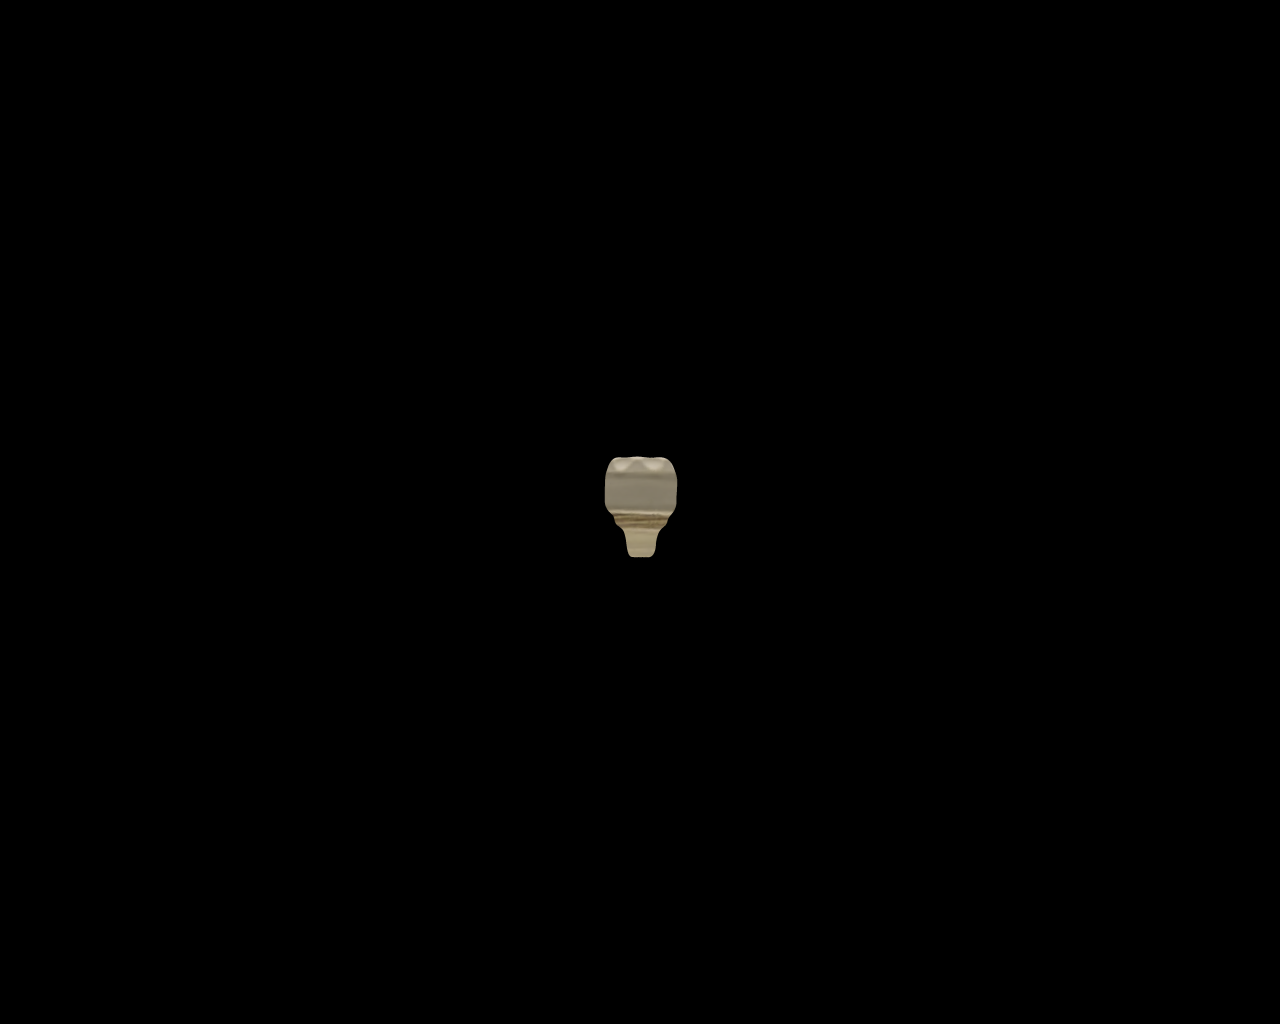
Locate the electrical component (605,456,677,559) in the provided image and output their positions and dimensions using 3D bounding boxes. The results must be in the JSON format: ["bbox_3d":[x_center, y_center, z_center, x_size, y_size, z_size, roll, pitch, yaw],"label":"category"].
[{"bbox_3d":[0.001,-0.003,0.650,0.043,0.062,0.043,0,0,0],"label":"electrical component"}]
